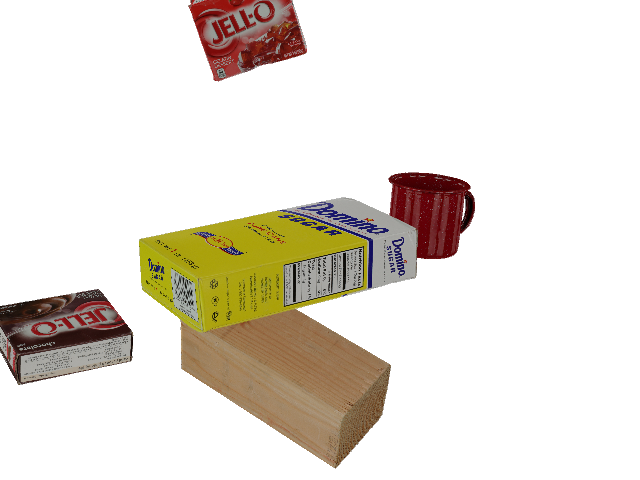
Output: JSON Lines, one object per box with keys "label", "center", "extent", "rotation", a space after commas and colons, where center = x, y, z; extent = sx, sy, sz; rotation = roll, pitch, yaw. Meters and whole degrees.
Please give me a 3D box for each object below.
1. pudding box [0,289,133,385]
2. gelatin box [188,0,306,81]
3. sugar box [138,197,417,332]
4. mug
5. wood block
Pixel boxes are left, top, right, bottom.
{"label": "pudding box", "center": [-0.245, 0.089, 1.008], "extent": [0.113, 0.039, 0.090], "rotation": [-12, 30, -29]}
{"label": "gelatin box", "center": [-0.064, -0.191, 0.952], "extent": [0.089, 0.073, 0.030], "rotation": [-16, 24, 5]}
{"label": "sugar box", "center": [-0.028, 0.012, 0.751], "extent": [0.175, 0.048, 0.093], "rotation": [-16, 26, -30]}
{"label": "mug", "center": [0.130, -0.029, 1.226], "extent": [0.117, 0.081, 0.093], "rotation": [-8, 20, -36]}
{"label": "wood block", "center": [-0.039, 0.133, 1.120], "extent": [0.206, 0.090, 0.090], "rotation": [29, 48, 23]}
